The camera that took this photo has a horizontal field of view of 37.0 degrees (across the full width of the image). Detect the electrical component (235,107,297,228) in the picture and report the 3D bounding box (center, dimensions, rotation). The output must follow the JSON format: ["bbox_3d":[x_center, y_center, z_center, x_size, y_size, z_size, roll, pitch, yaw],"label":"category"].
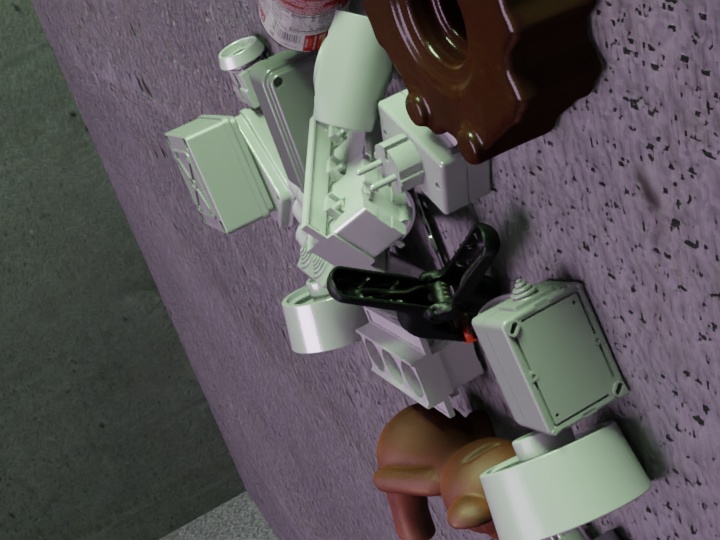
[{"bbox_3d":[-0.081,-0.109,1.092,0.113,0.057,0.078,58,164,16],"label":"electrical component"}]

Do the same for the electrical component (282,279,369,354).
[{"bbox_3d":[-0.025,0.034,1.065,0.108,0.108,0.060,16,126,69],"label":"electrical component"}]

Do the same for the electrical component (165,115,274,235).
[{"bbox_3d":[-0.145,-0.099,1.095,0.108,0.056,0.109,68,164,-17],"label":"electrical component"}]

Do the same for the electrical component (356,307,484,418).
[{"bbox_3d":[0.053,0.072,0.946,0.121,0.063,0.078,26,140,66],"label":"electrical component"}]

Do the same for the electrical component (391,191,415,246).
[{"bbox_3d":[0.012,-0.051,0.889,0.047,0.055,0.055,-136,23,-67],"label":"electrical component"}]

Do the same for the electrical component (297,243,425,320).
[{"bbox_3d":[0.000,0.000,0.931,0.100,0.048,0.100,24,-176,-21],"label":"electrical component"}]

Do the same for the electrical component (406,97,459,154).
[{"bbox_3d":[0.058,-0.102,0.686,0.046,0.040,0.040,54,163,10],"label":"electrical component"}]

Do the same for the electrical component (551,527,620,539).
[{"bbox_3d":[0.168,0.230,0.854,0.073,0.052,0.138,57,164,21],"label":"electrical component"}]

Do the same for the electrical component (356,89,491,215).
[{"bbox_3d":[0.035,-0.076,0.734,0.083,0.076,0.047,50,160,39],"label":"electrical component"}]

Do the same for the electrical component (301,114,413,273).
[{"bbox_3d":[0.000,-0.062,0.793,0.079,0.063,0.121,32,-141,-28],"label":"electrical component"}]

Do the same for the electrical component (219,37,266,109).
[{"bbox_3d":[-0.109,-0.196,1.062,0.066,0.048,0.055,37,158,58],"label":"electrical component"}]

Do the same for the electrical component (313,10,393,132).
[{"bbox_3d":[0.001,-0.142,0.769,0.079,0.044,0.077,-32,-43,-71],"label":"electrical component"}]

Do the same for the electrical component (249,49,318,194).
[{"bbox_3d":[-0.032,-0.124,0.870,0.057,0.078,0.113,39,152,62],"label":"electrical component"}]

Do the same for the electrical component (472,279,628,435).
[{"bbox_3d":[0.118,0.049,0.699,0.096,0.062,0.061,65,164,-8],"label":"electrical component"}]

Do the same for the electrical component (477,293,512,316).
[{"bbox_3d":[0.111,0.050,0.758,0.066,0.048,0.055,38,159,57],"label":"electrical component"}]

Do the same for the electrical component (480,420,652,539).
[{"bbox_3d":[0.132,0.136,0.721,0.108,0.108,0.060,128,120,-73],"label":"electrical component"}]

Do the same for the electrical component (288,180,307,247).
[{"bbox_3d":[-0.026,-0.043,1.030,0.073,0.052,0.138,54,163,29],"label":"electrical component"}]
